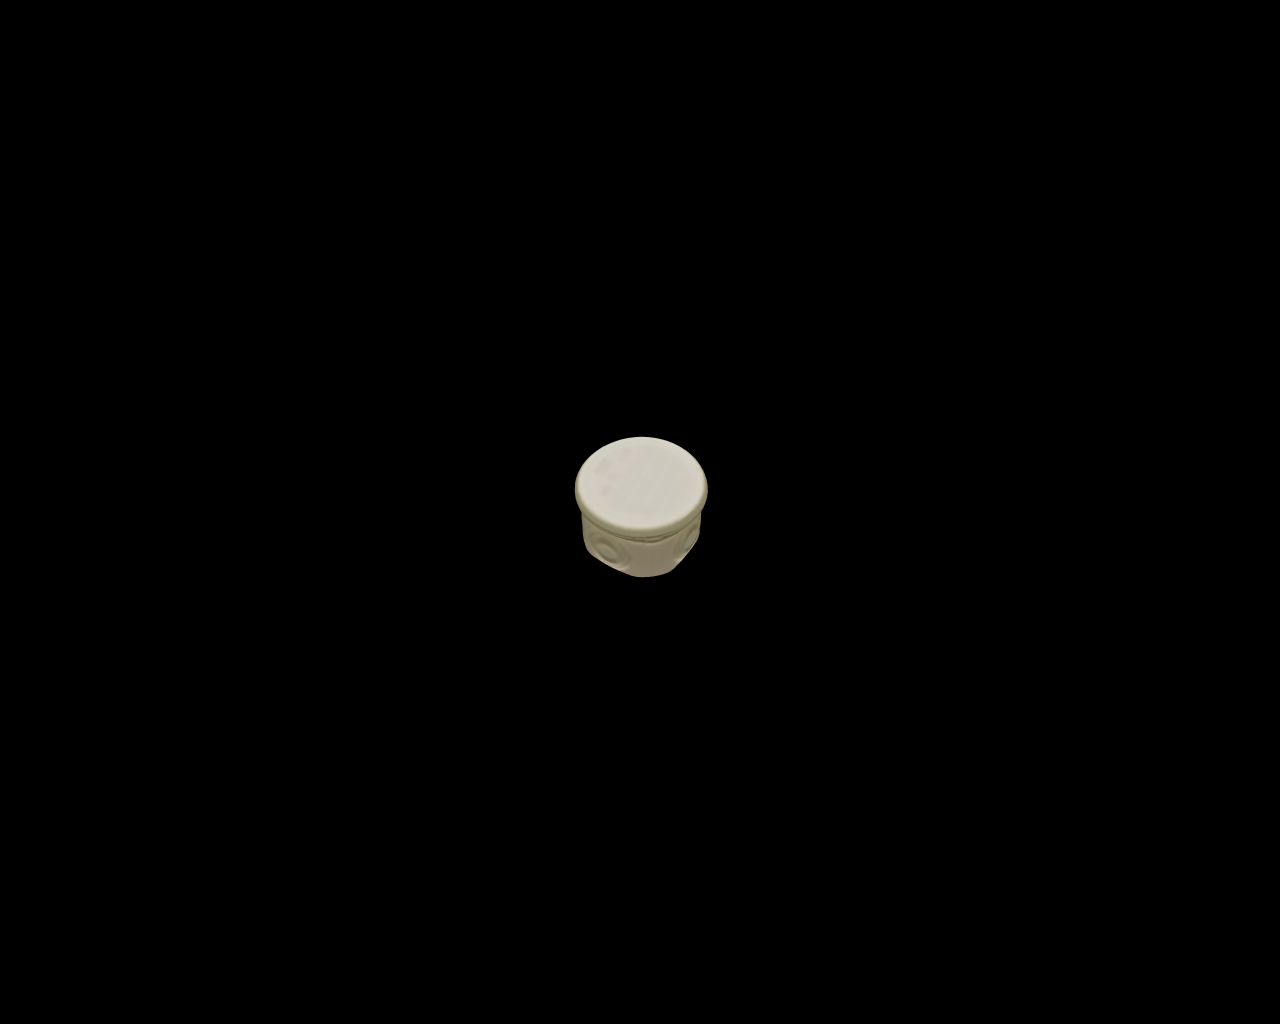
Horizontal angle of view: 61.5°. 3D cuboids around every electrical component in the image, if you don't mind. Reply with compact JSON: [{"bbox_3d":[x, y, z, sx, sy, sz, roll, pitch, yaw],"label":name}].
[{"bbox_3d":[0.001,-0.003,0.650,0.080,0.080,0.050,0,-42,0],"label":"electrical component"}]
